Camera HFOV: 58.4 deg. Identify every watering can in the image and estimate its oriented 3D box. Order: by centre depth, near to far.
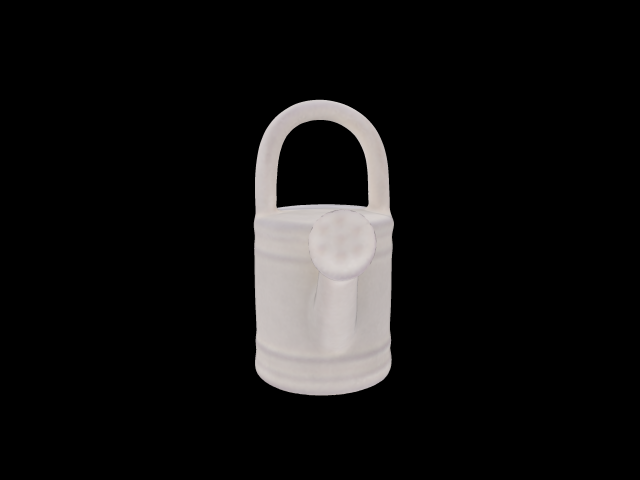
[{"bbox_3d":[0.006,0.001,0.400,0.101,0.194,0.172,-6,13,-28],"label":"watering can"}]
